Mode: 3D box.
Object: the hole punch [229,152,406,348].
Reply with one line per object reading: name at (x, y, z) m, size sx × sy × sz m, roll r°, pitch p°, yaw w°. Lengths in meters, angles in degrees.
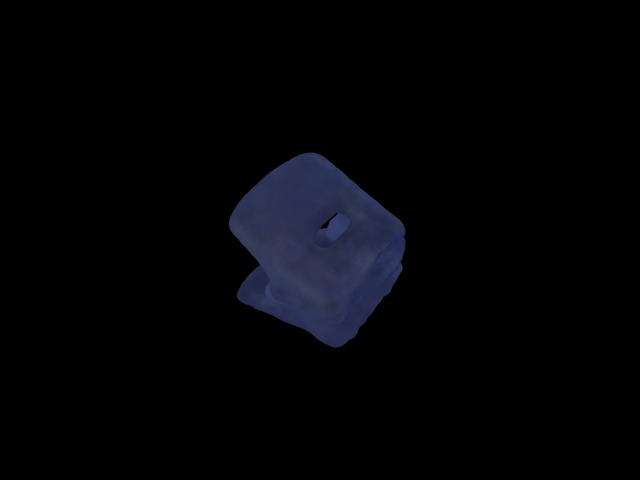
hole punch at (0.004, 0.001, 0.400) m, size 0.100 × 0.091 × 0.109 m, roll 22°, pitch 45°, yaw 24°
